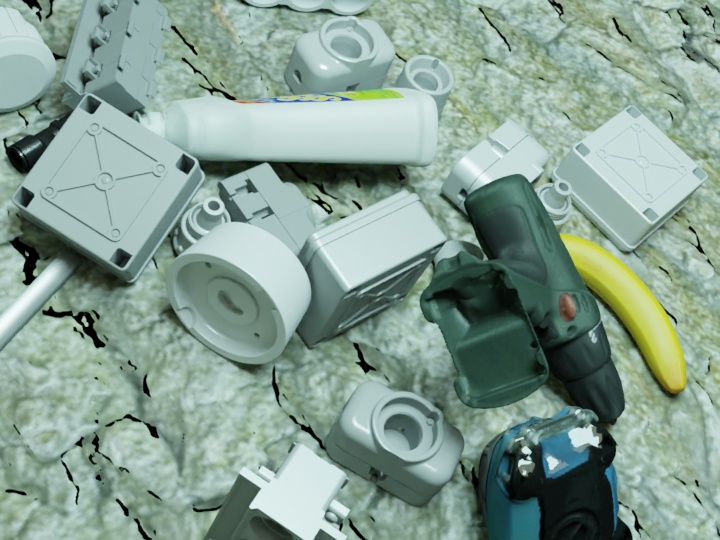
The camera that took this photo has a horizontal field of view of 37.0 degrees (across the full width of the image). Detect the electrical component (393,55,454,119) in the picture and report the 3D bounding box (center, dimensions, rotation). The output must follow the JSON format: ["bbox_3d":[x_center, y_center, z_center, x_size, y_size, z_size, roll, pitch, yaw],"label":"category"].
[{"bbox_3d":[0.060,-0.174,1.041,0.055,0.047,0.055,9,56,-14],"label":"electrical component"}]

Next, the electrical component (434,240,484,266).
[{"bbox_3d":[0.085,0.009,0.934,0.045,0.045,0.055,14,56,-11],"label":"electrical component"}]

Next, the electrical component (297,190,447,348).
[{"bbox_3d":[0.000,0.000,0.872,0.109,0.108,0.056,-27,73,-31],"label":"electrical component"}]

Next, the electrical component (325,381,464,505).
[{"bbox_3d":[0.028,0.131,0.827,0.095,0.059,0.053,30,54,1],"label":"electrical component"}]

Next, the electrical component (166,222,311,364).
[{"bbox_3d":[-0.089,0.013,0.836,0.108,0.108,0.060,34,48,4],"label":"electrical component"}]

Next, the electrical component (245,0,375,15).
[{"bbox_3d":[-0.056,-0.304,1.080,0.138,0.052,0.073,1,59,-18],"label":"electrical component"}]

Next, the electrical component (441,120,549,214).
[{"bbox_3d":[0.130,-0.089,1.007,0.059,0.053,0.095,43,55,10],"label":"electrical component"}]

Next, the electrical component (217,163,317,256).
[{"bbox_3d":[-0.076,-0.039,0.905,0.056,0.050,0.089,-26,70,-30],"label":"electrical component"}]

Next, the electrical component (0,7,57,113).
[{"bbox_3d":[-0.300,-0.174,0.897,0.080,0.080,0.051,-17,60,-27],"label":"electrical component"}]

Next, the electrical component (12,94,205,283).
[{"bbox_3d":[-0.197,-0.064,0.852,0.109,0.056,0.108,32,79,3],"label":"electrical component"}]

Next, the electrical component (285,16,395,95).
[{"bbox_3d":[-0.018,-0.199,1.023,0.095,0.059,0.053,-21,68,-29],"label":"electrical component"}]

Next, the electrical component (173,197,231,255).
[{"bbox_3d":[-0.125,-0.035,0.878,0.048,0.062,0.048,9,56,-14],"label":"electrical component"}]

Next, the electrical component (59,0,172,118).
[{"bbox_3d":[-0.210,-0.188,0.937,0.079,0.063,0.121,44,39,-43],"label":"electrical component"}]

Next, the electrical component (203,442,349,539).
[{"bbox_3d":[-0.055,0.173,0.734,0.079,0.121,0.063,33,51,3],"label":"electrical component"}]

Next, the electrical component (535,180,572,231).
[{"bbox_3d":[0.176,-0.059,0.998,0.043,0.062,0.043,9,57,-14],"label":"electrical component"}]

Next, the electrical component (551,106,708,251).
[{"bbox_3d":[0.263,-0.090,1.052,0.109,0.056,0.108,-35,75,-33],"label":"electrical component"}]
